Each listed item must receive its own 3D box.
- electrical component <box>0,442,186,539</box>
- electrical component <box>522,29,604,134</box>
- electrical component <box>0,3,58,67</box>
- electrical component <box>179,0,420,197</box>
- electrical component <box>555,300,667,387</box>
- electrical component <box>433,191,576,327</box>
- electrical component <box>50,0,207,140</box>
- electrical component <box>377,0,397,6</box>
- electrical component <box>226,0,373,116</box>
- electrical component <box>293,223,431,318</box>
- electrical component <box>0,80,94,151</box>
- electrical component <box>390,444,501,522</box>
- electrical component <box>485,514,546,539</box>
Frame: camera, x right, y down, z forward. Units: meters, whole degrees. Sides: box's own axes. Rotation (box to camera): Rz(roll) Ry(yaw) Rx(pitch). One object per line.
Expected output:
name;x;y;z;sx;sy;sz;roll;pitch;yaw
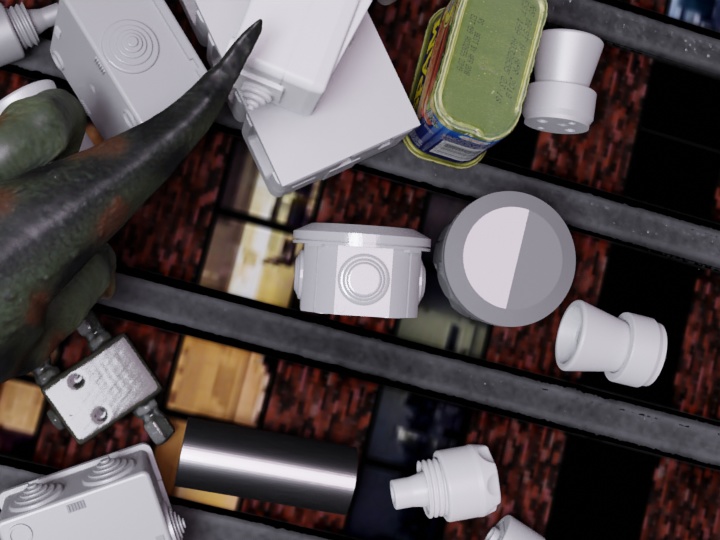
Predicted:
electrical component;-0.146;0.156;0.597;0.100;0.048;0.099;-18;101;-10
electrical component;0.126;-0.117;0.670;0.045;0.045;0.055;9;85;-8
electrical component;-0.202;-0.139;0.624;0.061;0.035;0.035;-24;90;-12
electrical component;-0.041;-0.130;0.635;0.089;0.062;0.150;-25;90;-10
electrical component;0.155;0.046;0.663;0.055;0.045;0.045;14;84;-8
electrical component;0.085;-0.005;0.652;0.080;0.051;0.080;1;86;-9
electrical component;-0.130;-0.112;0.602;0.048;0.100;0.099;-32;92;-22
electrical component;0.040;-0.208;0.657;0.089;0.056;0.050;-33;92;-10
electrical component;-0.033;-0.125;0.572;0.061;0.062;0.096;21;83;-7
electrical component;0.000;0.000;0.625;0.080;0.080;0.051;4;91;-9
electrical component;-0.181;-0.074;0.618;0.045;0.045;0.055;-33;92;-10
electrical component;0.050;0.129;0.642;0.062;0.043;0.043;-8;87;-8
electrical component;0.105;0.178;0.649;0.065;0.044;0.044;34;82;-1
